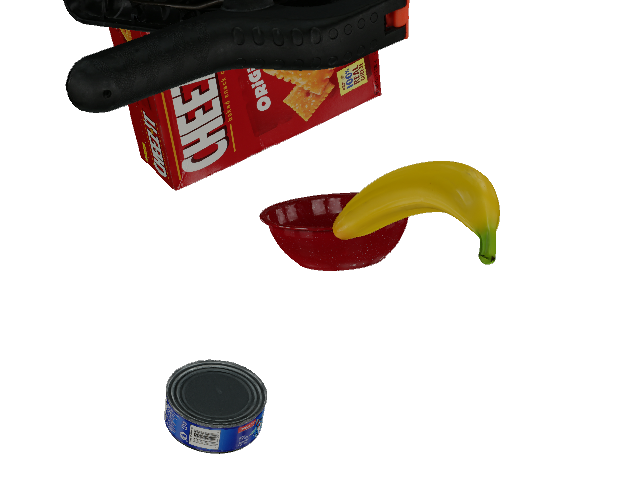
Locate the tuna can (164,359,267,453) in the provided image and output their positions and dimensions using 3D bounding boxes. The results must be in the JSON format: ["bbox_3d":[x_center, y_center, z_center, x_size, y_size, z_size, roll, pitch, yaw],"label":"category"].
[{"bbox_3d":[-0.090,0.141,0.908,0.086,0.034,0.086,7,31,-4],"label":"tuna can"}]

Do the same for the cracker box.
[{"bbox_3d":[-0.055,-0.158,0.876,0.213,0.164,0.072,-28,46,-22],"label":"cracker box"}]

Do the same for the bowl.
[{"bbox_3d":[0.020,-0.007,1.100,0.162,0.055,0.162,-4,14,1],"label":"bowl"}]

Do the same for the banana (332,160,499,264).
[{"bbox_3d":[0.072,-0.027,0.786,0.037,0.069,0.198,39,-14,-26],"label":"banana"}]

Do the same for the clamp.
[{"bbox_3d":[-0.040,-0.096,0.494,0.171,0.039,0.120,-4,40,-1],"label":"clamp"}]
